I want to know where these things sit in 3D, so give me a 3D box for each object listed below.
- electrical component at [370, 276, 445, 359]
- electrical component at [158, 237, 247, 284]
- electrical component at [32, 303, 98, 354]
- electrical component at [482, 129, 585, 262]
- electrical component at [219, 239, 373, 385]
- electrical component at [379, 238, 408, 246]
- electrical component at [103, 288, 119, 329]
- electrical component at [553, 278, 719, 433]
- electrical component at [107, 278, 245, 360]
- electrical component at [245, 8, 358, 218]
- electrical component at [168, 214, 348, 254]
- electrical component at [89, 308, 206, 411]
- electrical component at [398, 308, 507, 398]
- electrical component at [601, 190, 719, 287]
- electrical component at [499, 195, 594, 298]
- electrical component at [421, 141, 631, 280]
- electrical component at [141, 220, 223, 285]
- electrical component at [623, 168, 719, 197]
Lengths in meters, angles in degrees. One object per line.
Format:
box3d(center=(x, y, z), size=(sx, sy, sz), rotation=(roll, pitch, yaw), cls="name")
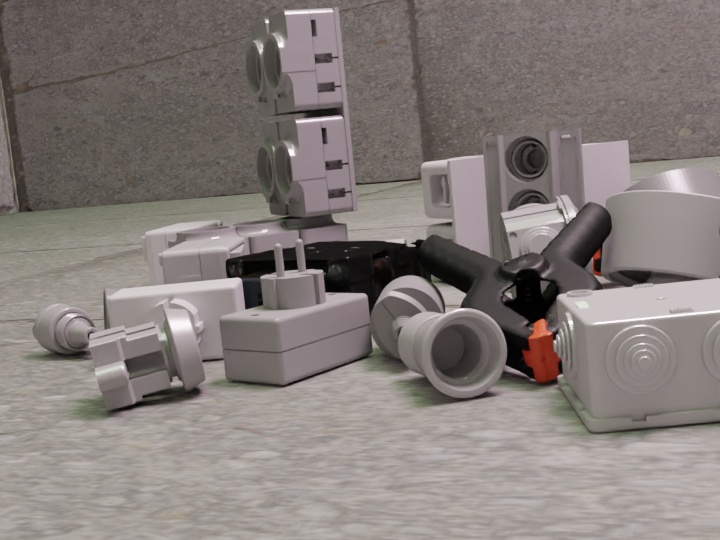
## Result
box3d(center=(0.028, 0.030, 0.637), size=(0.043, 0.043, 0.081), rotation=(-5, 7, 7), cls="electrical component")
box3d(center=(-0.115, 0.008, 0.849), size=(0.061, 0.061, 0.096), rotation=(-5, 7, 4), cls="electrical component")
box3d(center=(-0.203, 0.043, 0.756), size=(0.035, 0.035, 0.061), rotation=(-12, 12, -40), cls="electrical component")
box3d(center=(0.144, -0.048, 0.857), size=(0.079, 0.121, 0.063), rotation=(-2, 5, 28), cls="electrical component")
box3d(center=(-0.038, 0.020, 0.634), size=(0.047, 0.075, 0.083), rotation=(0, 9, 39), cls="electrical component")
box3d(center=(0.000, 0.000, 0.902), size=(0.077, 0.043, 0.079), rotation=(-5, 7, 9), cls="electrical component")
box3d(center=(-0.148, 0.033, 0.767), size=(0.065, 0.044, 0.044), rotation=(-3, 6, -16), cls="electrical component")
box3d(center=(0.139, 0.035, 0.490), size=(0.100, 0.048, 0.099), rotation=(-6, 7, 2), cls="electrical component")
box3d(center=(-0.118, 0.036, 0.685), size=(0.083, 0.047, 0.075), rotation=(-6, 7, 1), cls="electrical component")
box3d(center=(-0.059, -0.146, 1.021), size=(0.060, 0.186, 0.105), rotation=(-9, 8, -23), cls="electrical component")
box3d(center=(-0.095, -0.014, 1.013), size=(0.150, 0.061, 0.089), rotation=(-9, 8, -28), cls="electrical component")
box3d(center=(-0.118, 0.049, 0.598), size=(0.055, 0.048, 0.066), rotation=(-15, 9, -12), cls="electrical component")
box3d(center=(0.044, 0.040, 0.557), size=(0.044, 0.044, 0.065), rotation=(-7, 3, -14), cls="electrical component")
box3d(center=(0.205, -0.006, 0.679), size=(0.108, 0.060, 0.108), rotation=(12, -7, 2), cls="electrical component")
box3d(center=(0.125, -0.007, 0.721), size=(0.051, 0.080, 0.080), rotation=(-11, 7, 3), cls="electrical component")
box3d(center=(0.150, -0.054, 0.962), size=(0.186, 0.105, 0.060), rotation=(-9, 8, -25), cls="electrical component")
box3d(center=(-0.175, -0.015, 1.085), size=(0.061, 0.061, 0.096), rotation=(-4, 7, 13), cls="electrical component")
box3d(center=(0.251, -0.036, 0.854), size=(0.099, 0.064, 0.099), rotation=(-9, -24, -4), cls="electrical component")
